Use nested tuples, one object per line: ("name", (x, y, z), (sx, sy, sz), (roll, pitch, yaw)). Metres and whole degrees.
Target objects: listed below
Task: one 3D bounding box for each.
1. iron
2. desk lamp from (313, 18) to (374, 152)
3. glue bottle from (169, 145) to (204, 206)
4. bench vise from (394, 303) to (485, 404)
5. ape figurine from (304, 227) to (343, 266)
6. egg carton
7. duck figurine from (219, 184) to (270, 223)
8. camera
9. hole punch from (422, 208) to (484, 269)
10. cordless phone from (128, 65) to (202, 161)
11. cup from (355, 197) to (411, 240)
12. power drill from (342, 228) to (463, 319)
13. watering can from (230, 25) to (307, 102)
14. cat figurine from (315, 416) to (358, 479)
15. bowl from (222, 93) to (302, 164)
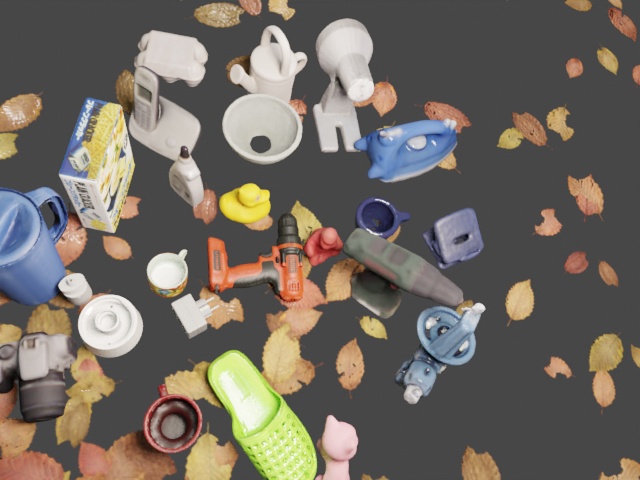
("iron", (0.215, -0.221, 1.257), (0.259, 0.141, 0.118), (-17, 72, -18))
("desk lamp", (0.055, -0.328, 1.227), (0.118, 0.213, 0.203), (-6, 69, -14))
("glue bottle", (-0.257, -0.131, 1.101), (0.078, 0.173, 0.037), (44, 66, 8))
("bench vise", (0.230, 0.203, 1.040), (0.121, 0.219, 0.207), (18, 65, -4))
("ape figurine", (0.011, 0.004, 1.146), (0.078, 0.092, 0.076), (10, 66, -7))
("egg carton", (-0.324, -0.397, 1.255), (0.150, 0.069, 0.107), (7, 67, -9))
("duck figurine", (-0.149, -0.082, 1.152), (0.105, 0.086, 0.077), (-1, 68, -12))
("camera", (-0.479, 0.229, 0.944), (0.143, 0.100, 0.137), (-9, 70, -15))
("hole punch", (0.290, -0.003, 1.209), (0.109, 0.091, 0.101), (-21, 73, -19))
("cordless phone", (-0.308, -0.251, 1.134), (0.147, 0.185, 0.094), (27, 65, 0))
("cup", (0.121, -0.031, 1.183), (0.118, 0.095, 0.091), (-6, 69, -14))
("power drill", (0.138, 0.075, 1.080), (0.229, 0.208, 0.076), (34, 65, 3))
("watering can", (-0.105, -0.367, 1.220), (0.101, 0.194, 0.173), (39, 66, 6))
("cat figurine", (0.033, 0.371, 0.984), (0.067, 0.117, 0.128), (4, 67, -10))
("bowl", (-0.125, -0.224, 1.223), (0.167, 0.074, 0.167), (4, 67, -10))
